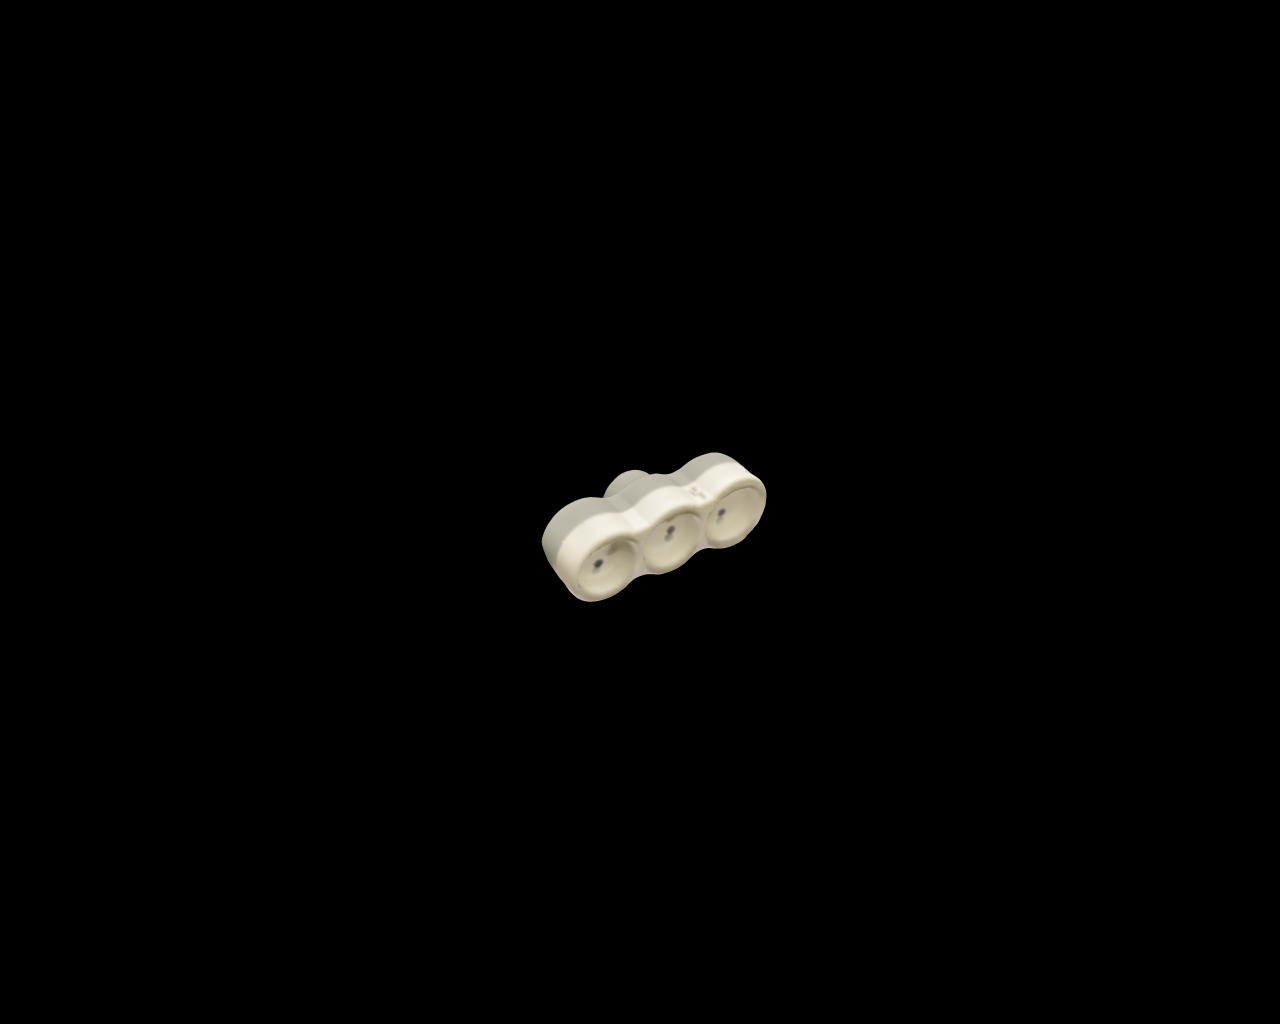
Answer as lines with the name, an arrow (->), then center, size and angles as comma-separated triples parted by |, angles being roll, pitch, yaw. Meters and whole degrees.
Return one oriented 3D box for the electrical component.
electrical component -> 0.001, -0.003, 0.650 | 0.138, 0.052, 0.074 | -22, 45, -23
